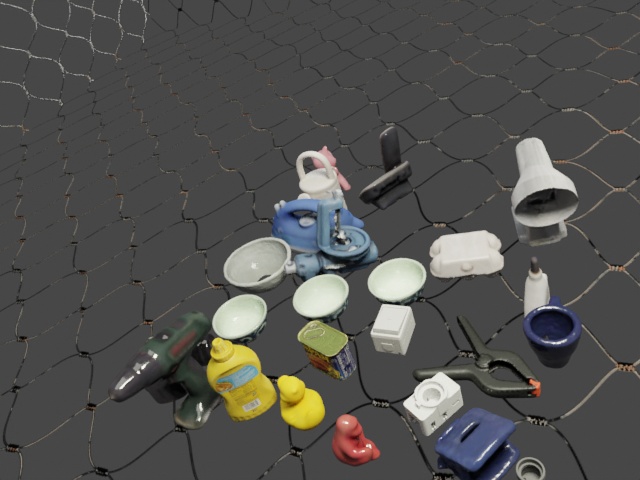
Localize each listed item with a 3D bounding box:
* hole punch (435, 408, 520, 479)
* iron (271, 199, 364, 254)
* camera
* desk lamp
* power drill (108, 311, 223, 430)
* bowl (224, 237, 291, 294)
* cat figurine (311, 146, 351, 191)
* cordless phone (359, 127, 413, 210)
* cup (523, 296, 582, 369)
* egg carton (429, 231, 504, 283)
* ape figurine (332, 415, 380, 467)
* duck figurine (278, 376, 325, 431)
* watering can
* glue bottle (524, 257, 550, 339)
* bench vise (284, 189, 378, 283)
[{"bbox_3d":[0.234,0.311,0.873,0.109,0.091,0.100,-37,40,-21],"label":"hole punch"},{"bbox_3d":[-0.032,-0.047,1.398,0.257,0.142,0.119,5,43,29],"label":"iron"},{"bbox_3d":[-0.289,0.243,1.183,0.136,0.101,0.143,-15,37,7],"label":"camera"},{"bbox_3d":[0.446,-0.088,1.175,0.117,0.214,0.203,-10,38,13],"label":"desk lamp"},{"bbox_3d":[-0.268,0.256,1.068,0.075,0.209,0.230,6,44,30],"label":"power drill"},{"bbox_3d":[-0.137,0.073,1.350,0.167,0.075,0.167,-12,38,10],"label":"bowl"},{"bbox_3d":[0.024,-0.200,1.584,0.067,0.118,0.127,-26,37,-9],"label":"cat figurine"},{"bbox_3d":[0.156,-0.185,1.450,0.148,0.185,0.093,-37,40,-21],"label":"cordless phone"},{"bbox_3d":[0.399,0.163,0.981,0.091,0.095,0.118,1,42,25],"label":"cup"},{"bbox_3d":[0.306,0.037,1.202,0.150,0.069,0.107,-8,39,15],"label":"egg carton"},{"bbox_3d":[0.052,0.322,0.939,0.076,0.092,0.077,-13,38,9],"label":"ape figurine"},{"bbox_3d":[-0.041,0.286,1.031,0.078,0.086,0.104,-34,39,-18],"label":"duck figurine"},{"bbox_3d":[-0.002,-0.135,1.451,0.100,0.194,0.173,-12,38,10],"label":"watering can"},{"bbox_3d":[0.382,0.095,1.009,0.037,0.173,0.078,5,44,29],"label":"glue bottle"},{"bbox_3d":[0.019,0.009,1.240,0.208,0.220,0.121,-37,40,-21],"label":"bench vise"}]
